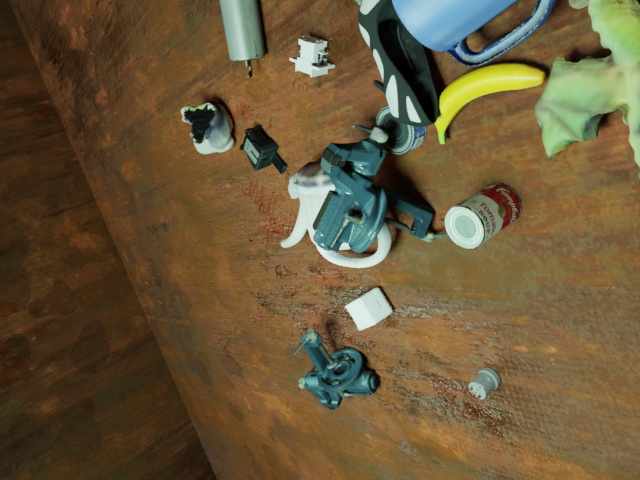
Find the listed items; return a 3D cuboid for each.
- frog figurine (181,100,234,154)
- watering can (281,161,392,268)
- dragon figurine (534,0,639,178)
[{"bbox_3d":[-0.270,-0.273,1.303,0.138,0.123,0.158,41,176,17],"label":"frog figurine"},{"bbox_3d":[0.003,-0.053,1.055,0.348,0.105,0.221,7,116,48],"label":"watering can"},{"bbox_3d":[0.357,-0.126,0.590,0.245,0.123,0.404,-148,45,-61],"label":"dragon figurine"}]
